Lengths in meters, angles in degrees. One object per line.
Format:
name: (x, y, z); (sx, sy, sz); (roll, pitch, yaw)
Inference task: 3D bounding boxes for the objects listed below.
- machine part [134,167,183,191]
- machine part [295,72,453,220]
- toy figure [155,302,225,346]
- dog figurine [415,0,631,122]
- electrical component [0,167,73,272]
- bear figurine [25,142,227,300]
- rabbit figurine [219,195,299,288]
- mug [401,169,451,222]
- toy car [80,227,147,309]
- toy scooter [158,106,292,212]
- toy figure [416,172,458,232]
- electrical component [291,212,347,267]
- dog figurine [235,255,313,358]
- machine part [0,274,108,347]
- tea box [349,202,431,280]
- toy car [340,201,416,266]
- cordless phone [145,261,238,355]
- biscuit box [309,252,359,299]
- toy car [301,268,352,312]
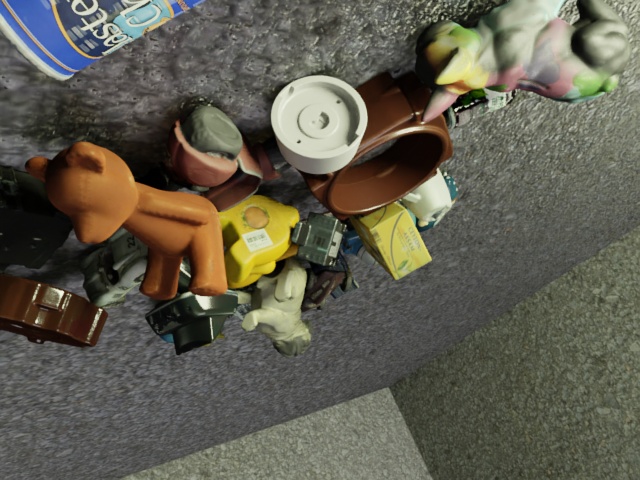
machine part: (-0.228, -0.062, 0.627); (0.084, 0.039, 0.138); (-30, 158, 22)
machine part: (0.077, -0.120, 0.748); (0.201, 0.087, 0.200); (-31, 155, 9)
toy figure: (-0.252, 0.156, 1.005); (0.089, 0.082, 0.180); (-20, 164, 17)
dog figurine: (0.219, -0.200, 0.623); (0.219, 0.191, 0.108); (-37, 165, -14)
electrical component: (-0.342, -0.016, 0.585); (0.134, 0.058, 0.115); (-37, 152, 24)
bear figurine: (-0.192, -0.015, 0.547); (0.120, 0.132, 0.195); (-6, 165, 30)
rabbit figurine: (-0.106, 0.007, 0.811); (0.162, 0.122, 0.173); (-28, 160, -36)
mug: (0.162, -0.085, 0.878); (0.109, 0.107, 0.081); (0, 144, -48)
toy car: (-0.267, 0.036, 0.712); (0.202, 0.073, 0.056); (-30, 163, 39)
toy scooter: (-0.124, -0.084, 0.643); (0.135, 0.075, 0.184); (-34, 159, 27)
toy figure: (0.220, -0.070, 1.028); (0.058, 0.064, 0.154); (4, 151, -19)
electrical component: (-0.002, -0.002, 0.791); (0.048, 0.074, 0.119); (16, 175, 14)
dog figurine: (-0.053, 0.109, 0.939); (0.172, 0.121, 0.190); (-43, 139, 7)
machine part: (-0.368, 0.093, 0.685); (0.179, 0.056, 0.179); (10, 158, 4)
tea box: (0.105, -0.012, 0.873); (0.068, 0.098, 0.170); (-29, -161, -1)
toy car: (0.118, -0.004, 1.009); (0.162, 0.103, 0.109); (-20, 155, -17)
cordless phone: (-0.228, 0.075, 0.797); (0.147, 0.184, 0.089); (-26, -155, 42)
biscuit box: (0.026, 0.061, 1.104); (0.063, 0.059, 0.202); (-25, 157, 3)
toy car: (-0.009, 0.100, 1.021); (0.089, 0.053, 0.202); (9, 157, -19)
